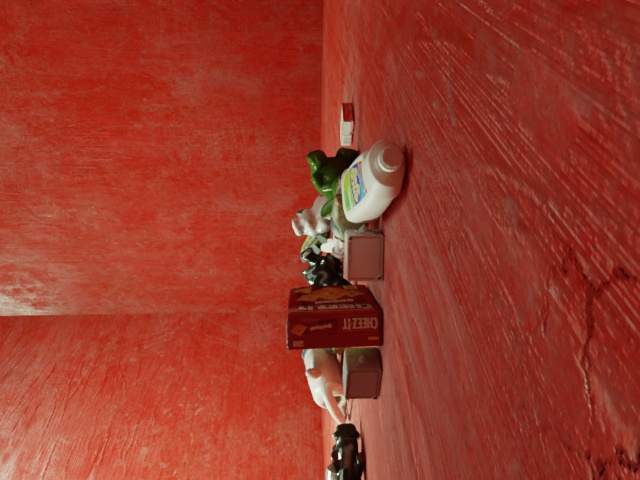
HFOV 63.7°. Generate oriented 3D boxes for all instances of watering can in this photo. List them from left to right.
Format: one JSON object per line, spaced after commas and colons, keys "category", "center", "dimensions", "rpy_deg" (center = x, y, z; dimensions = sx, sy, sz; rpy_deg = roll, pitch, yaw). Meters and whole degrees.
{"category": "watering can", "center": [0.009, 0.378, 1.454], "dimensions": [0.229, 0.104, 0.340], "rpy_deg": [-111, -2, -47]}

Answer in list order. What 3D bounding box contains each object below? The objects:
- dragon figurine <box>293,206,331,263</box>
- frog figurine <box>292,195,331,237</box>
{"category": "dragon figurine", "center": [0.018, -0.091, 1.619], "dimensions": [0.247, 0.122, 0.403], "rpy_deg": [-58, -3, -24]}
{"category": "frog figurine", "center": [0.004, -0.070, 1.400], "dimensions": [0.119, 0.159, 0.141], "rpy_deg": [95, 175, -46]}
